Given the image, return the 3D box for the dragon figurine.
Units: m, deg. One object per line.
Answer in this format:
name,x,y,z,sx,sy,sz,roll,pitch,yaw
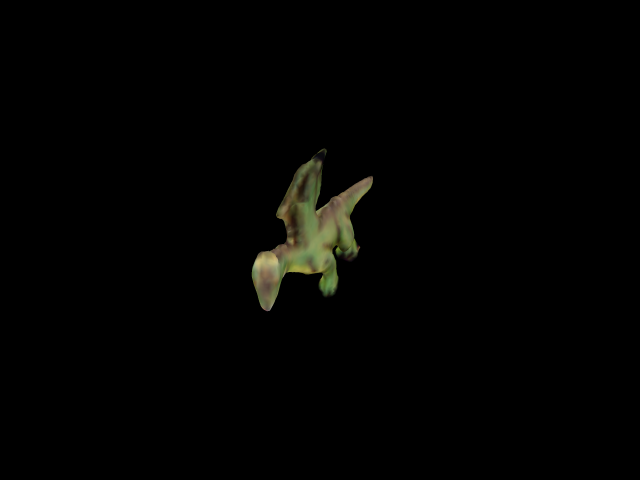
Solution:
dragon figurine,0.003,-0.043,0.850,0.122,0.419,0.237,21,-34,15
